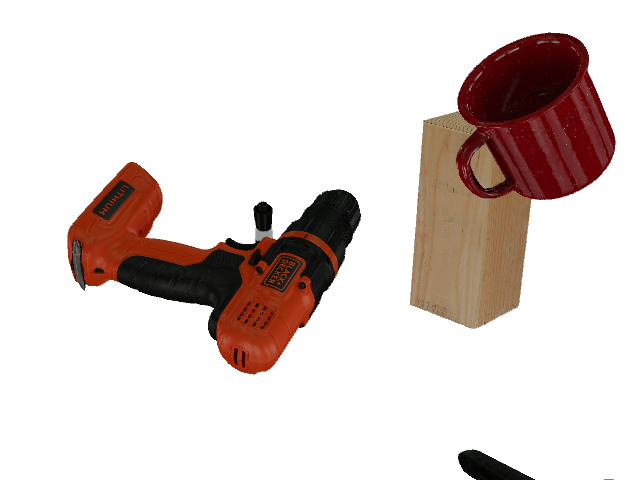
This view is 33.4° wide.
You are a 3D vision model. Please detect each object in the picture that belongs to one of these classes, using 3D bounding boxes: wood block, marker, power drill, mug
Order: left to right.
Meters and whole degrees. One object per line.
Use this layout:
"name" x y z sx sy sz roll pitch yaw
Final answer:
"power drill" -0.079 0.002 0.804 0.188 0.057 0.184 18 44 16
"marker" -0.056 0.012 1.076 0.020 0.121 0.020 0 39 0
"wood block" 0.162 -0.025 1.129 0.090 0.206 0.090 20 27 38
"mug" 0.144 -0.075 0.738 0.081 0.117 0.093 54 -10 -36

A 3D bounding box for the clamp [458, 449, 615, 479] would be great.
"clamp" 0.194 0.239 0.860 0.210 0.036 0.164 1 34 24
